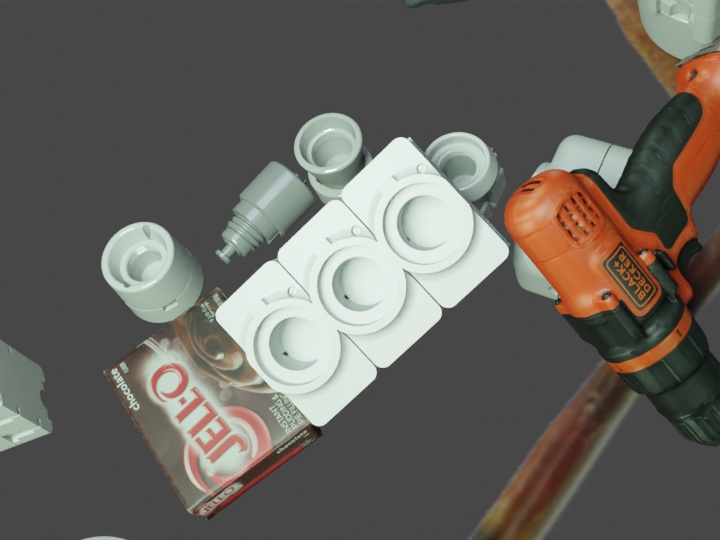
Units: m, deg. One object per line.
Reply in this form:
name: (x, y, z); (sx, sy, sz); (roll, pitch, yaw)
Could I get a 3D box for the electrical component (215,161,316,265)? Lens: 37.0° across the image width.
electrical component: (-0.064, -0.036, 0.709); (0.040, 0.040, 0.078); (37, 79, 26)

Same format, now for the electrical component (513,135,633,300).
electrical component: (0.131, -0.030, 0.648); (0.059, 0.053, 0.095); (19, 72, 22)

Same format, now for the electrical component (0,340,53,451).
electrical component: (-0.242, 0.078, 0.673); (0.056, 0.089, 0.050); (-21, 62, 4)

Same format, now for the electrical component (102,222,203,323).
electrical component: (-0.137, 0.001, 0.706); (0.055, 0.047, 0.055); (-6, 65, 12)

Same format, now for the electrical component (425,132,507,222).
electrical component: (0.064, -0.055, 0.676); (0.048, 0.055, 0.066); (19, 72, 21)

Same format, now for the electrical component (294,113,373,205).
electrical component: (-0.014, -0.070, 0.703); (0.045, 0.055, 0.045); (-6, 64, 12)

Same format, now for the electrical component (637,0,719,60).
electrical component: (0.230, -0.182, 0.689); (0.108, 0.060, 0.108); (-6, 65, 12)

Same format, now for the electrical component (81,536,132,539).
electrical component: (-0.144, 0.203, 0.606); (0.108, 0.060, 0.108); (-6, 65, 12)

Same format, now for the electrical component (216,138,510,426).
electrical component: (0.002, 0.006, 0.622); (0.150, 0.062, 0.089); (-43, 89, 9)

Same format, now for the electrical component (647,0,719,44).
electrical component: (0.216, -0.188, 0.628); (0.089, 0.055, 0.050); (-42, 63, -7)
